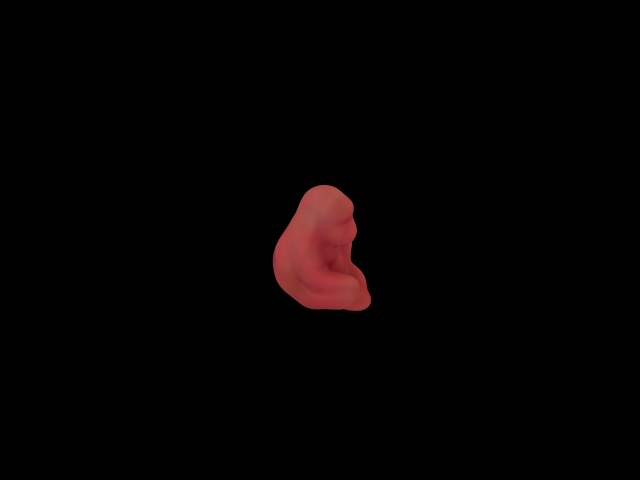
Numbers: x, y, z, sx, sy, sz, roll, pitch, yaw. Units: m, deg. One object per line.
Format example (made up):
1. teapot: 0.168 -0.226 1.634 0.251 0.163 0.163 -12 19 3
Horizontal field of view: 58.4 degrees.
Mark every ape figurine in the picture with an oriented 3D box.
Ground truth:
1. ape figurine: 0.004 0.001 0.400 0.076 0.092 0.078 12 50 10
